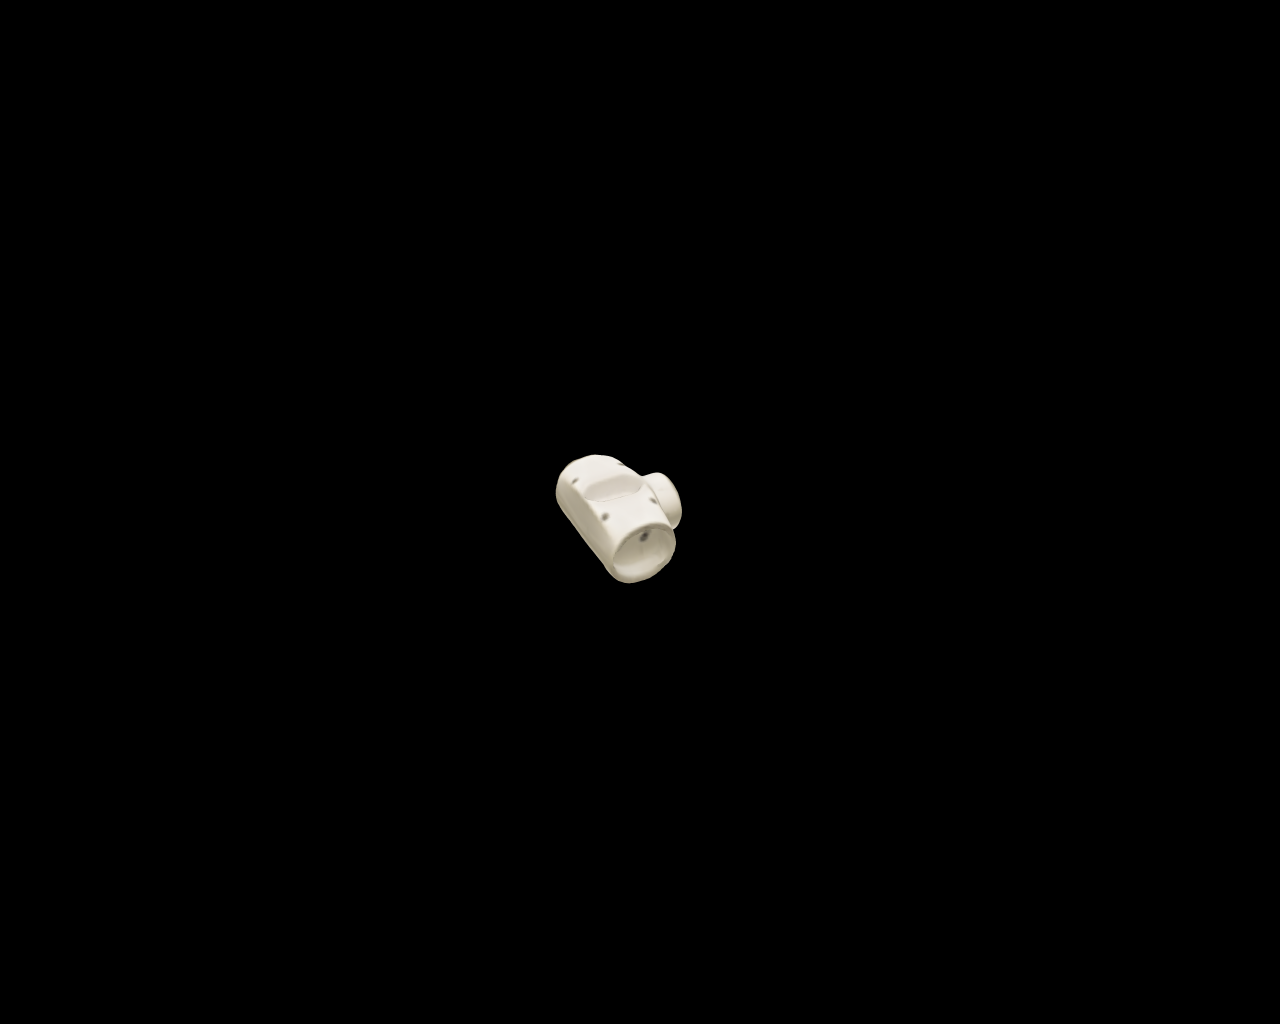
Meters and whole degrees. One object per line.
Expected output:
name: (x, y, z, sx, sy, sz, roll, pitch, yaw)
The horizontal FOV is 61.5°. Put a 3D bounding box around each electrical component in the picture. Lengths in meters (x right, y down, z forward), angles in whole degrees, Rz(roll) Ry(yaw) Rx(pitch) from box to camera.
electrical component: (0.001, -0.003, 0.650, 0.079, 0.043, 0.077, -17, 41, -21)
